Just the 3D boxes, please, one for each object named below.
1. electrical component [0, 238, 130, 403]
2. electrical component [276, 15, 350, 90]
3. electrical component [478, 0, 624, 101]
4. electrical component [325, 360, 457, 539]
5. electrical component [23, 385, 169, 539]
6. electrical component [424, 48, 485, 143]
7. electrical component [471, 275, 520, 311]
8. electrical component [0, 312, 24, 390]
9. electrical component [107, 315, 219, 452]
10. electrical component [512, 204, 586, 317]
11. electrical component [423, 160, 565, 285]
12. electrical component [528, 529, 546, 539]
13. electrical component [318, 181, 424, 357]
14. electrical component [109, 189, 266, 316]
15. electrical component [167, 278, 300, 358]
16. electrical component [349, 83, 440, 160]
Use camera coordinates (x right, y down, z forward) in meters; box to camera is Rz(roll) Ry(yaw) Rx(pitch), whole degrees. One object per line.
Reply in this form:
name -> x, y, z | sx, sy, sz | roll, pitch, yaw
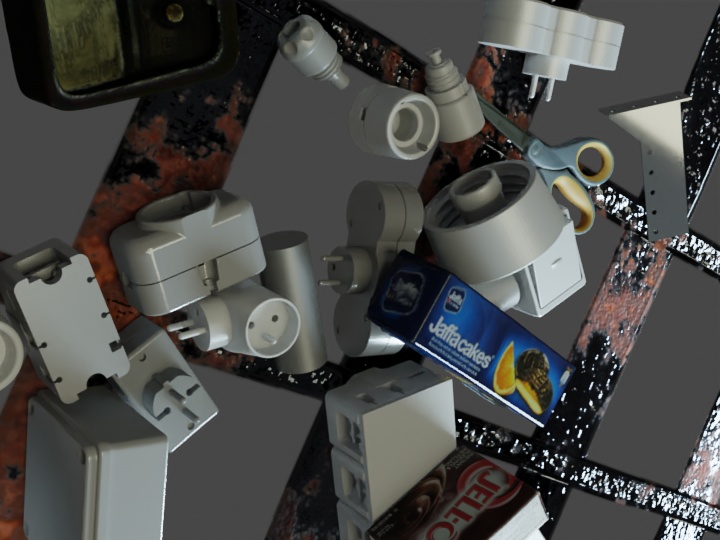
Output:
electrical component -> -0.195, 0.031, 0.697 | 0.050, 0.056, 0.089 | -28, 119, -25
electrical component -> -0.030, -0.152, 0.771 | 0.061, 0.035, 0.035 | 41, 79, -39
electrical component -> 0.155, -0.176, 0.882 | 0.138, 0.052, 0.073 | 3, 102, -36
electrical component -> 0.027, 0.161, 0.888 | 0.089, 0.062, 0.150 | -18, 114, -30
electrical component -> -0.176, 0.144, 0.712 | 0.056, 0.109, 0.108 | -3, 106, -36
electrical component -> 0.070, -0.136, 0.842 | 0.040, 0.040, 0.078 | -36, 122, -21
electrical component -> 0.090, 0.029, 0.905 | 0.081, 0.043, 0.043 | -30, 119, -25
electrical component -> -0.243, 0.048, 0.674 | 0.055, 0.047, 0.055 | -11, 110, -32
electrical component -> -0.133, 0.085, 0.744 | 0.047, 0.076, 0.083 | -40, 123, -19
electrical component -> 0.153, -0.006, 0.927 | 0.062, 0.061, 0.096 | -33, 120, -23
electrical component -> 0.101, -0.045, 0.853 | 0.108, 0.108, 0.060 | -39, 117, -19
electrical component -> 0.124, 0.282, 0.997 | 0.109, 0.056, 0.108 | -44, 124, -16
electrical component -> 0.000, 0.000, 0.827 | 0.074, 0.052, 0.138 | -1, 105, -35
electrical component -> -0.119, -0.017, 0.737 | 0.095, 0.054, 0.059 | -25, 117, -27
electrical component -> -0.095, 0.035, 0.755 | 0.079, 0.077, 0.044 | -15, 112, -31
electrical component -> 0.027, -0.111, 0.815 | 0.055, 0.047, 0.055 | -11, 110, -32
